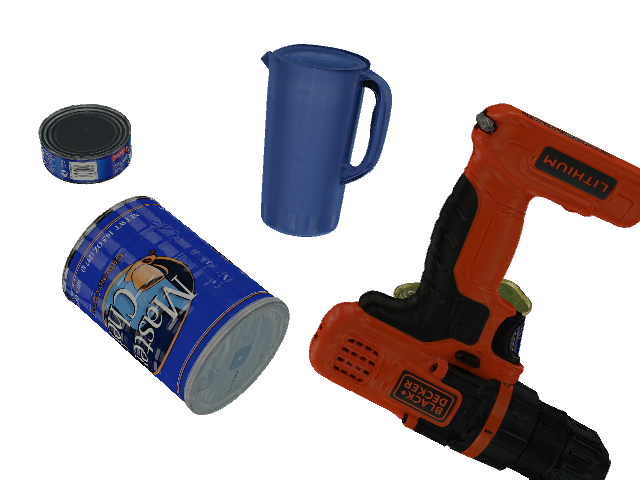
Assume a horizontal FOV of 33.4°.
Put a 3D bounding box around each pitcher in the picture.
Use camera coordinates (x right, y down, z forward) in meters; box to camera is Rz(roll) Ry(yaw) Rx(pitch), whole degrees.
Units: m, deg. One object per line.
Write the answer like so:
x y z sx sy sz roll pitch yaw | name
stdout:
-0.005 -0.130 1.414 0.144 0.243 0.149 -2 24 -20 | pitcher

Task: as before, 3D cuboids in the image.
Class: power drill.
0.110 0.034 0.588 0.184 0.188 0.057 26 12 -5 | power drill

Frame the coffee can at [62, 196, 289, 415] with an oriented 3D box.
-0.108 0.047 0.798 0.140 0.103 0.102 37 16 22 | coffee can

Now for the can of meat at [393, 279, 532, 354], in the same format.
0.104 0.080 0.820 0.102 0.084 0.057 -4 28 -15 | can of meat

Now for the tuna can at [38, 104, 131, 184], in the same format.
-0.222 -0.092 1.014 0.086 0.034 0.086 3 42 -3 | tuna can
